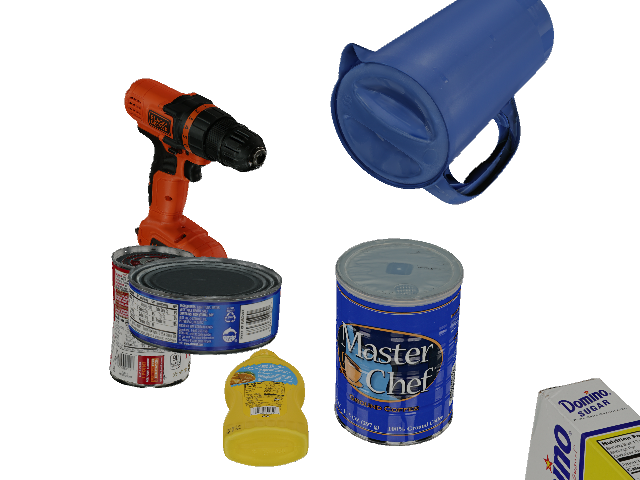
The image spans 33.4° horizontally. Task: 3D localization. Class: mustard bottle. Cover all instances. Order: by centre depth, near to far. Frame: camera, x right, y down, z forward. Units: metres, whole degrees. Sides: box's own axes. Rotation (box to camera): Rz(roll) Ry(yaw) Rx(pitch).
[{"bbox_3d":[-0.066,0.187,1.265,0.096,0.058,0.191,-3,27,-2],"label":"mustard bottle"}]

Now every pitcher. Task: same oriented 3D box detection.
[{"bbox_3d":[0.137,-0.155,1.058,0.145,0.149,0.242,23,46,30],"label":"pitcher"}]

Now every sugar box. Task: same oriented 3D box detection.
[{"bbox_3d":[0.160,0.152,0.507,0.048,0.093,0.176,-9,28,-22],"label":"sugar box"}]

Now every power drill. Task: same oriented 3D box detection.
[{"bbox_3d":[-0.129,-0.057,1.093,0.185,0.188,0.057,30,38,34],"label":"power drill"}]

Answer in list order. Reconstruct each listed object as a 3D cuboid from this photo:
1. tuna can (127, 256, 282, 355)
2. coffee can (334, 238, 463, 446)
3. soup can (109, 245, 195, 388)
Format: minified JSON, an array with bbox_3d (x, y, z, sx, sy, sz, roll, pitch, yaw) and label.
[{"bbox_3d":[-0.065,0.035,0.599,0.086,0.034,0.086,3,13,-1],"label":"tuna can"},{"bbox_3d":[0.063,0.083,0.885,0.103,0.140,0.103,0,27,0],"label":"coffee can"},{"bbox_3d":[-0.138,0.062,0.873,0.068,0.102,0.068,4,15,-1],"label":"soup can"}]
